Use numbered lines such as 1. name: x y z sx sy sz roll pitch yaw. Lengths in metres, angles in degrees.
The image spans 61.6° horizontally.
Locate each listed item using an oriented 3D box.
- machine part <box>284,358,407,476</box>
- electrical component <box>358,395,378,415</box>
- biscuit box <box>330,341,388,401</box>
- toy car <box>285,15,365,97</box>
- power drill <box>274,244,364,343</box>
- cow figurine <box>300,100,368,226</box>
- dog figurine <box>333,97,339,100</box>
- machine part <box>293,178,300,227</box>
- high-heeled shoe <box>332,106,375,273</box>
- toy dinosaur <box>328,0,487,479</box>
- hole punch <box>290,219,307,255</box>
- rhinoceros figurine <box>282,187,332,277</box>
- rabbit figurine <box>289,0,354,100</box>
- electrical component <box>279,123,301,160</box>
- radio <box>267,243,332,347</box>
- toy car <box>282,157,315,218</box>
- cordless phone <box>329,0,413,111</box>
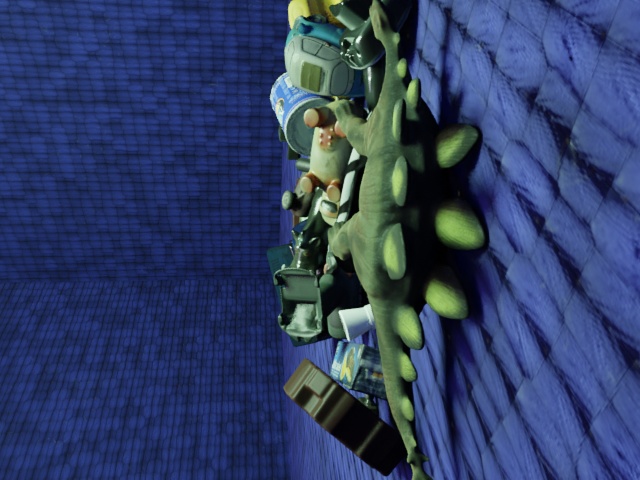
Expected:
1. machine part: 0.030 0.222 0.681 0.056 0.179 0.179 -50 0 -12
2. electrical component: 0.075 0.275 0.850 0.063 0.021 0.094 -162 71 -83
3. biscuit box: 0.061 0.180 0.758 0.202 0.063 0.059 127 160 -78
4. toy car: 0.005 -0.262 0.811 0.103 0.162 0.109 -47 -22 -39
5. power drill: 0.010 0.057 0.847 0.207 0.086 0.231 -25 -67 -66
6. cow figurine: 0.031 -0.106 0.780 0.127 0.086 0.194 -41 -38 -48
7. dog figurine: -0.007 -0.313 1.128 0.219 0.108 0.191 -126 32 -80
8. machine part: -0.018 -0.044 1.309 0.201 0.087 0.201 -112 21 -69
9. high-heeled shoe: 0.060 -0.062 0.741 0.248 0.086 0.145 113 157 -58
10. toy dinosaur: 0.078 -0.003 0.530 0.198 0.105 0.470 -163 68 -79
11. hole punch: 0.003 -0.010 1.070 0.142 0.116 0.092 -112 31 -69
12. rhinoceros figurine: -0.002 -0.003 0.946 0.190 0.073 0.112 -70 -22 -12
13. rabbit figurine: 0.021 -0.321 0.919 0.162 0.122 0.173 -141 32 -84
14. electrical component: -0.055 -0.242 1.202 0.048 0.075 0.119 -101 10 -55
15. radio: -0.036 0.114 1.182 0.131 0.073 0.229 -22 84 58
16. toy car: -0.005 -0.130 1.045 0.202 0.089 0.053 -64 36 26
17. cordless phone: 0.074 -0.224 0.706 0.147 0.089 0.184 -111 11 -68
